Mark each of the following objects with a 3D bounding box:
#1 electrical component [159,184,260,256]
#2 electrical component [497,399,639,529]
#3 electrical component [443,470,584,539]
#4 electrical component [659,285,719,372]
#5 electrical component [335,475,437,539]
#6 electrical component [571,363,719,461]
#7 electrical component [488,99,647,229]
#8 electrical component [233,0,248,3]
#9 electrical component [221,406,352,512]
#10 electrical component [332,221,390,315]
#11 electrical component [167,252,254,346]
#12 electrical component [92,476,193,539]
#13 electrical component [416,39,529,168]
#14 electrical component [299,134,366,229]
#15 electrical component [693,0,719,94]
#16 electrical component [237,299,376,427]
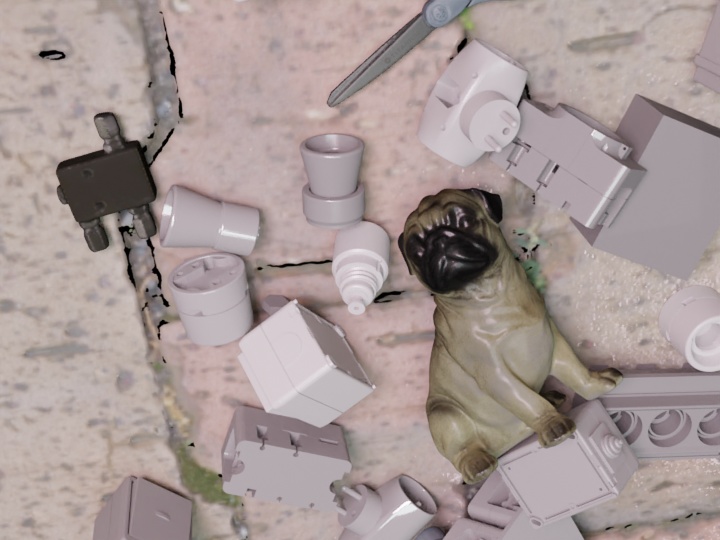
[{"bbox_3d":[-0.103,-0.032,0.749,0.065,0.044,0.044,11,114,-19],"label":"electrical component"},{"bbox_3d":[0.161,0.141,0.806,0.096,0.061,0.061,-35,88,38],"label":"electrical component"},{"bbox_3d":[0.141,0.266,0.893,0.105,0.060,0.186,-47,121,-28],"label":"electrical component"},{"bbox_3d":[0.270,0.047,0.843,0.055,0.047,0.055,-4,116,-7],"label":"electrical component"},{"bbox_3d":[0.009,0.201,0.878,0.079,0.044,0.077,35,106,-23],"label":"electrical component"},{"bbox_3d":[0.237,0.110,0.860,0.121,0.063,0.078,0,116,-9],"label":"electrical component"},{"bbox_3d":[0.144,-0.077,0.737,0.089,0.050,0.055,38,111,22],"label":"electrical component"},{"bbox_3d":[-0.044,-0.232,0.651,0.109,0.056,0.108,-18,117,0],"label":"electrical component"},{"bbox_3d":[-0.058,0.143,0.833,0.089,0.055,0.050,14,113,-15],"label":"electrical component"},{"bbox_3d":[0.000,0.000,0.763,0.040,0.078,0.040,2,132,3],"label":"electrical component"},{"bbox_3d":[-0.105,0.021,0.767,0.055,0.055,0.047,-12,121,-3],"label":"electrical component"},{"bbox_3d":[-0.166,0.212,0.826,0.062,0.096,0.061,31,108,-21],"label":"electrical component"},{"bbox_3d":[0.082,-0.105,0.721,0.043,0.079,0.077,20,112,-31],"label":"electrical component"},{"bbox_3d":[-0.019,-0.061,0.745,0.045,0.045,0.055,-5,117,-7],"label":"electrical component"},{"bbox_3d":[0.284,-0.136,0.719,0.078,0.113,0.057,10,111,-14],"label":"electrical component"},{"bbox_3d":[-0.038,0.073,0.785,0.061,0.061,0.096,-37,151,9],"label":"electrical component"}]
